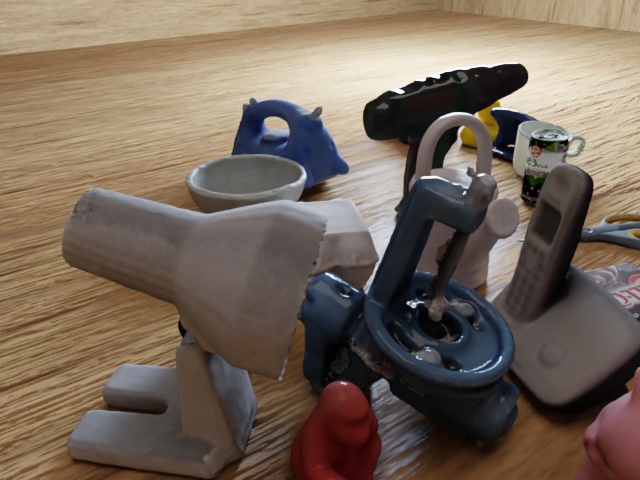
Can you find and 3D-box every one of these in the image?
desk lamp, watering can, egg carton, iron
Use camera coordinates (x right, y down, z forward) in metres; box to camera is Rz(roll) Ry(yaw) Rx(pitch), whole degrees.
[{"bbox_3d":[-0.092,0.066,0.418,0.203,0.214,0.118,3,28,8],"label":"desk lamp"},{"bbox_3d":[0.153,-0.043,0.639,0.101,0.194,0.172,-24,36,-37],"label":"watering can"},{"bbox_3d":[0.006,0.002,0.690,0.107,0.069,0.150,-6,28,-9],"label":"egg carton"},{"bbox_3d":[-0.074,-0.170,0.943,0.119,0.141,0.257,-25,36,-38],"label":"iron"}]

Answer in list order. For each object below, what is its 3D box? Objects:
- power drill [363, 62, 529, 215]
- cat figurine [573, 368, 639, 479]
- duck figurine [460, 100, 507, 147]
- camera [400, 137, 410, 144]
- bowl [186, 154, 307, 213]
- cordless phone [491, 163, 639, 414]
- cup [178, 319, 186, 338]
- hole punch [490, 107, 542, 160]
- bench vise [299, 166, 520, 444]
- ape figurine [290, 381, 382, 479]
[{"bbox_3d":[0.171,-0.134,0.796,0.230,0.208,0.075,-8,29,-12],"label":"power drill"},{"bbox_3d":[0.219,0.130,0.389,0.067,0.118,0.128,16,32,29],"label":"cat figurine"},{"bbox_3d":[0.319,-0.229,1.102,0.105,0.086,0.077,-14,31,-24],"label":"duck figurine"},{"bbox_3d":[0.195,-0.269,1.166,0.143,0.101,0.136,-19,33,-30],"label":"camera"},{"bbox_3d":[-0.101,-0.060,0.807,0.167,0.075,0.167,-1,28,1],"label":"bowl"},{"bbox_3d":[0.214,0.038,0.492,0.094,0.185,0.147,-8,28,-12],"label":"cordless phone"},{"bbox_3d":[-0.088,0.077,0.524,0.091,0.095,0.118,9,29,17],"label":"cup"},{"bbox_3d":[0.367,-0.197,1.035,0.101,0.091,0.108,-18,32,-29],"label":"hole punch"},{"bbox_3d":[0.056,0.046,0.444,0.207,0.220,0.121,6,29,13],"label":"bench vise"},{"bbox_3d":[0.015,0.141,0.403,0.075,0.092,0.078,22,36,37],"label":"ape figurine"}]
